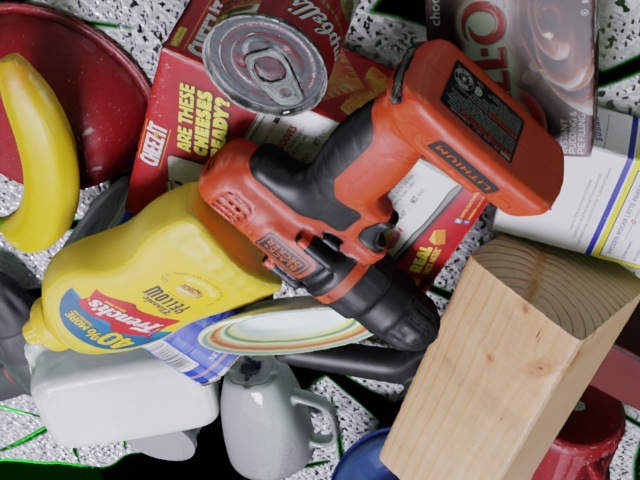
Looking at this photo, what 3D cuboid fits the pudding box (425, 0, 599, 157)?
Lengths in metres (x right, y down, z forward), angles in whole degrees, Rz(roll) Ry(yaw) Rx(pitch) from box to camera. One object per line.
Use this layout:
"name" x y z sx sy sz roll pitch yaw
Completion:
"pudding box" 0.105 -0.103 0.581 0.090 0.039 0.113 4 116 18

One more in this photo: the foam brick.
"foam brick" 0.227 0.081 0.766 0.078 0.053 0.051 29 141 -9

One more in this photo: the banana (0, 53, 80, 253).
"banana" -0.194 -0.043 0.718 0.069 0.037 0.198 23 141 -6

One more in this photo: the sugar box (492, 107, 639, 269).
"sugar box" 0.203 -0.026 0.655 0.176 0.048 0.093 18 140 7

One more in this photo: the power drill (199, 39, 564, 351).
"power drill" 0.044 -0.016 0.606 0.184 0.057 0.188 38 138 -19

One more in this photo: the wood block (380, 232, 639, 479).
"wood block" 0.126 0.096 0.738 0.090 0.090 0.206 40 134 25

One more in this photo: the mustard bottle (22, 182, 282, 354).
"mustard bottle" -0.125 0.031 0.706 0.192 0.058 0.096 -24 139 27

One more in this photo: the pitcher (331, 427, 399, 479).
"pitcher" 0.080 0.266 0.983 0.149 0.145 0.243 13 153 6

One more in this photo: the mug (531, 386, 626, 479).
"mug" 0.194 0.163 0.834 0.093 0.117 0.081 -7 137 -10

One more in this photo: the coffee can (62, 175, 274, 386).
"coffee can" -0.120 0.032 0.815 0.140 0.102 0.103 37 139 -21

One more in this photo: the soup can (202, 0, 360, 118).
"soup can" -0.016 -0.125 0.581 0.068 0.102 0.068 12 141 10

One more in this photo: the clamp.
"clamp" 0.076 0.107 0.870 0.210 0.036 0.164 -23 132 40

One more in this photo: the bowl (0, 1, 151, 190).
"bowl" -0.195 -0.085 0.745 0.162 0.055 0.162 12 141 9

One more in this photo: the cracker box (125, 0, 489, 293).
"cracker box" -0.007 -0.048 0.697 0.213 0.072 0.164 23 141 -3
